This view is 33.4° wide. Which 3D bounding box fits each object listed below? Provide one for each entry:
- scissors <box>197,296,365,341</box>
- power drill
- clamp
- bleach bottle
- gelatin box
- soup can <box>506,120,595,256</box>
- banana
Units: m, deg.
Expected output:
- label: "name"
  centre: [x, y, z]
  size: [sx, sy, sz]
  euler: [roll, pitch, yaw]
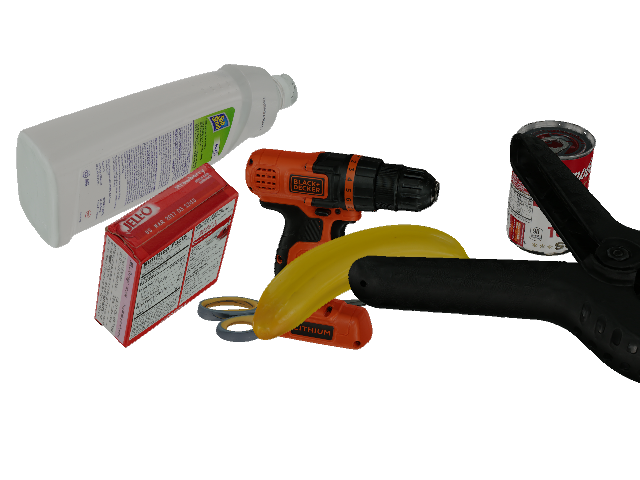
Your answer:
- label: "scissors"
  centre: [-0.037, 0.087, 1.204]
  size: [0.201, 0.016, 0.096]
  euler: [2, 25, -8]
- label: "power drill"
  centre: [0.017, 0.007, 1.021]
  size: [0.185, 0.188, 0.057]
  euler: [9, 20, 16]
- label: "clamp"
  centre: [0.129, 0.023, 0.510]
  size: [0.164, 0.036, 0.210]
  euler: [-31, 48, -33]
- label: "bleach bottle"
  centre: [-0.127, -0.085, 0.900]
  size: [0.250, 0.068, 0.103]
  euler: [-25, -31, -31]
- label: "gelatin box"
  centre: [-0.086, 0.008, 0.584]
  size: [0.073, 0.030, 0.089]
  euler: [-38, -20, -34]
- label: "soup can"
  centre: [0.203, -0.046, 0.948]
  size: [0.068, 0.102, 0.068]
  euler: [0, 33, 0]
- label: "banana"
  centre: [0.030, 0.022, 0.749]
  size: [0.197, 0.037, 0.070]
  euler: [-13, 35, -28]
